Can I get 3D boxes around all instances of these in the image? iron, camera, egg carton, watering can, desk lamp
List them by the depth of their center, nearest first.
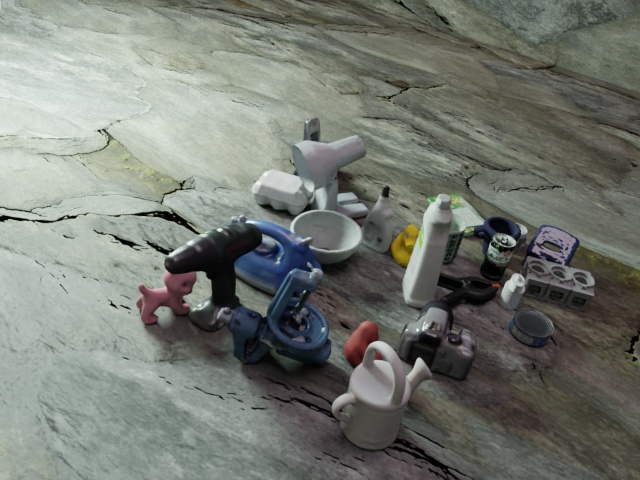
[{"bbox_3d":[0.101,0.241,0.935,0.100,0.194,0.173,32,42,28],"label":"watering can"},{"bbox_3d":[0.239,0.180,1.126,0.143,0.101,0.137,18,38,12],"label":"camera"},{"bbox_3d":[-0.125,0.012,1.233,0.257,0.141,0.119,22,38,16],"label":"iron"},{"bbox_3d":[0.029,-0.157,1.431,0.204,0.213,0.117,-11,41,-25],"label":"desk lamp"},{"bbox_3d":[-0.096,-0.124,1.480,0.150,0.069,0.107,16,37,9],"label":"egg carton"}]

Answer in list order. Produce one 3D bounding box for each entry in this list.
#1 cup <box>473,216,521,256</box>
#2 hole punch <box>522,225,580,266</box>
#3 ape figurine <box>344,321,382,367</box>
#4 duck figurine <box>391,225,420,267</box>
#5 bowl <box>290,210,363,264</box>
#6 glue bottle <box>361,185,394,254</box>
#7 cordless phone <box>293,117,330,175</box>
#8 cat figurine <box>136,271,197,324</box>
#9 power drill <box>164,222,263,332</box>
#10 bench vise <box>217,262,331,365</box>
[{"bbox_3d":[0.423,0.004,1.405,0.118,0.095,0.091,-1,38,-13],"label":"cup"},{"bbox_3d":[0.569,0.029,1.407,0.108,0.091,0.101,27,40,22],"label":"hole punch"},{"bbox_3d":[0.087,0.193,1.082,0.076,0.092,0.077,5,37,-5],"label":"ape figurine"},{"bbox_3d":[0.213,0.002,1.368,0.077,0.086,0.104,9,37,-1],"label":"duck figurine"},{"bbox_3d":[0.012,0.005,1.329,0.167,0.075,0.167,6,37,-4],"label":"bowl"},{"bbox_3d":[0.143,-0.054,1.354,0.078,0.173,0.037,31,42,26],"label":"glue bottle"},{"bbox_3d":[-0.001,-0.259,1.583,0.094,0.185,0.148,28,41,24],"label":"cordless phone"},{"bbox_3d":[-0.292,0.089,1.113,0.128,0.118,0.067,-15,43,-29],"label":"cat figurine"},{"bbox_3d":[-0.200,0.067,1.087,0.075,0.208,0.230,27,40,22],"label":"power drill"},{"bbox_3d":[-0.073,0.138,1.012,0.208,0.220,0.121,-3,38,-16],"label":"bench vise"}]
